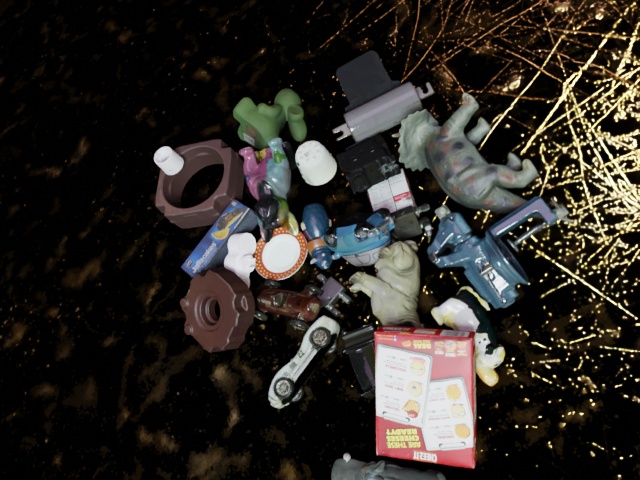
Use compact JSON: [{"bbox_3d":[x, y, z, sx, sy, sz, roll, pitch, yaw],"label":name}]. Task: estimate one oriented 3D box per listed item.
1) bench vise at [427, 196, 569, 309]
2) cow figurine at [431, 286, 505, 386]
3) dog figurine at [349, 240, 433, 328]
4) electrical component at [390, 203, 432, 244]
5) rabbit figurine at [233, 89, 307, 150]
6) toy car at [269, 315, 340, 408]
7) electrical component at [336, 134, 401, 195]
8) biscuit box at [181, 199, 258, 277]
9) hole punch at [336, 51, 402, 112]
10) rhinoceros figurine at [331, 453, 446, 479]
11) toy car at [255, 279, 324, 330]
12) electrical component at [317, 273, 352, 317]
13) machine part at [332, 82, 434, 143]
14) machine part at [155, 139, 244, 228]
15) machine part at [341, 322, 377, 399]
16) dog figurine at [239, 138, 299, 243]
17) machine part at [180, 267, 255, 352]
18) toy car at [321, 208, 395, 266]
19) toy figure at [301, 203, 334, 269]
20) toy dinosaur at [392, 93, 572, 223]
[{"bbox_3d":[0.327,-0.005,0.981,0.240,0.128,0.224,-38,65,21],"label":"bench vise"},{"bbox_3d":[0.279,0.169,0.955,0.098,0.068,0.167,-36,70,4],"label":"cow figurine"},{"bbox_3d":[0.169,0.111,1.025,0.172,0.121,0.191,-43,73,1],"label":"dog figurine"},{"bbox_3d":[0.181,-0.025,1.092,0.102,0.078,0.045,-16,38,8],"label":"electrical component"},{"bbox_3d":[-0.103,-0.307,1.309,0.159,0.121,0.170,31,65,27],"label":"rabbit figurine"},{"bbox_3d":[-0.030,0.238,1.044,0.056,0.073,0.201,33,81,26],"label":"toy car"},{"bbox_3d":[0.101,-0.170,1.172,0.115,0.058,0.134,-25,36,3],"label":"electrical component"},{"bbox_3d":[-0.227,0.007,1.235,0.059,0.062,0.202,30,79,31],"label":"biscuit box"},{"bbox_3d":[0.109,-0.368,1.280,0.142,0.092,0.115,-26,89,5],"label":"hole punch"},{"bbox_3d":[0.114,0.404,0.889,0.190,0.112,0.073,5,71,15],"label":"rhinoceros figurine"},{"bbox_3d":[-0.075,0.127,1.094,0.202,0.053,0.089,5,67,48],"label":"toy car"},{"bbox_3d":[0.019,0.112,1.114,0.094,0.021,0.063,40,84,28],"label":"electrical component"},{"bbox_3d":[0.144,-0.287,1.222,0.243,0.079,0.079,-24,60,8],"label":"machine part"},{"bbox_3d":[-0.290,-0.135,1.314,0.201,0.087,0.201,-8,65,18],"label":"machine part"},{"bbox_3d":[0.090,0.229,1.023,0.084,0.039,0.139,-17,60,7],"label":"machine part"},{"bbox_3d":[-0.102,-0.108,1.211,0.109,0.191,0.219,-11,90,12],"label":"dog figurine"},{"bbox_3d":[-0.218,0.147,1.132,0.180,0.056,0.179,0,90,35],"label":"machine part"},{"bbox_3d":[0.089,0.000,1.088,0.109,0.102,0.162,-37,19,-36],"label":"toy car"},{"bbox_3d":[-0.001,-0.004,1.157,0.064,0.057,0.154,-18,65,18],"label":"toy figure"},{"bbox_3d":[0.294,-0.144,1.079,0.192,0.131,0.405,-39,62,15],"label":"toy dinosaur"}]
